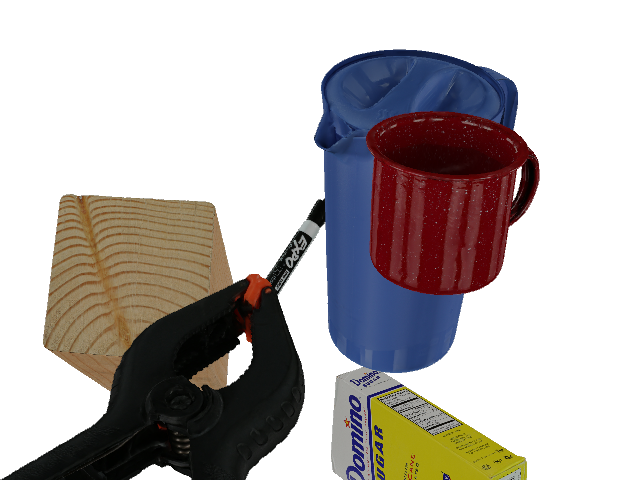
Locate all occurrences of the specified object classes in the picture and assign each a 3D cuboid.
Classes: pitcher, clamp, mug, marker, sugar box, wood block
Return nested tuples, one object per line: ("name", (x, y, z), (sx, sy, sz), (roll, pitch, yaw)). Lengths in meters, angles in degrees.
("pitcher", (0.072, -0.020, 0.842), (0.149, 0.243, 0.145), (5, 37, 5))
("clamp", (-0.047, 0.081, 0.417), (0.120, 0.039, 0.171), (24, 49, 18))
("mug", (0.081, -0.024, 0.636), (0.117, 0.081, 0.093), (-16, 34, -28))
("marker", (-0.024, 0.011, 1.002), (0.020, 0.121, 0.020), (31, -15, 9))
("sugar box", (0.077, 0.174, 0.823), (0.048, 0.093, 0.176), (-14, 26, -38))
("wood block", (-0.107, 0.044, 0.684), (0.090, 0.091, 0.206), (4, -14, -1))
